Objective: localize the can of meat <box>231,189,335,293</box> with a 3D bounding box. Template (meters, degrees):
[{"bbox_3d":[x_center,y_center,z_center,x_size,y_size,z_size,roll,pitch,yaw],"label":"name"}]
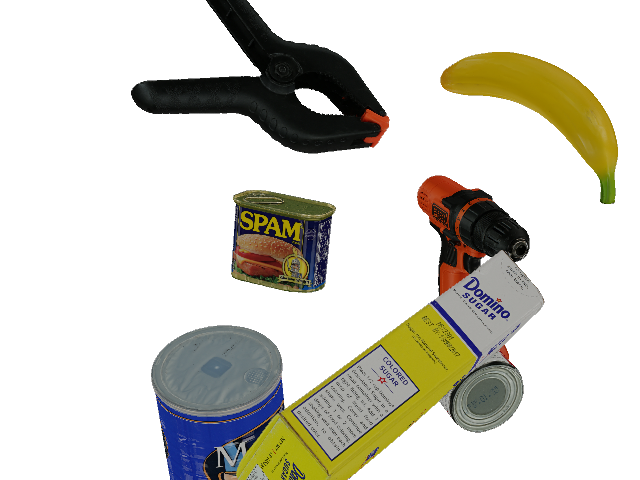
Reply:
[{"bbox_3d":[-0.040,0.001,1.073,0.102,0.084,0.057,13,18,23],"label":"can of meat"}]

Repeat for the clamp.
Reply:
[{"bbox_3d":[-0.033,-0.118,0.729,0.171,0.120,0.039,18,-18,-12],"label":"clamp"}]

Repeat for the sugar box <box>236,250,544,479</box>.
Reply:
[{"bbox_3d":[0.040,0.080,0.580,0.175,0.048,0.093,-30,-16,-32],"label":"sugar box"}]

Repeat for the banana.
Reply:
[{"bbox_3d":[0.167,-0.108,0.837,0.037,0.070,0.198,3,32,-43],"label":"banana"}]

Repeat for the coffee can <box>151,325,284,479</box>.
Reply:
[{"bbox_3d":[-0.078,0.155,0.871,0.103,0.140,0.103,-2,34,1],"label":"coffee can"}]

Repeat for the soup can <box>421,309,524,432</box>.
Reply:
[{"bbox_3d":[0.119,0.106,0.902,0.068,0.068,0.102,0,25,-21],"label":"soup can"}]

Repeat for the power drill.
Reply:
[{"bbox_3d":[0.162,0.039,1.121,0.057,0.188,0.185,-11,25,-17],"label":"power drill"}]
